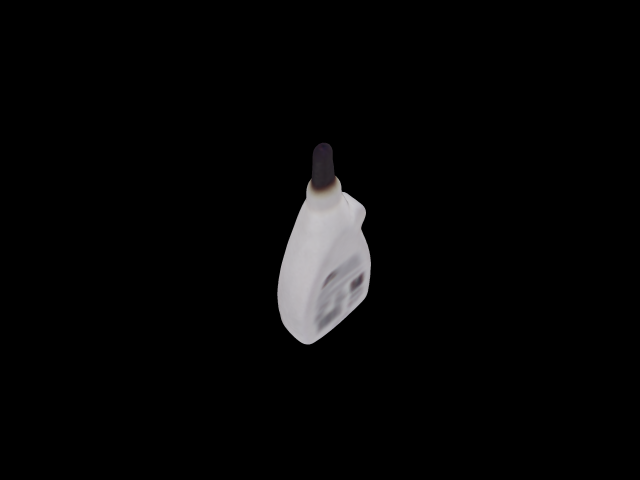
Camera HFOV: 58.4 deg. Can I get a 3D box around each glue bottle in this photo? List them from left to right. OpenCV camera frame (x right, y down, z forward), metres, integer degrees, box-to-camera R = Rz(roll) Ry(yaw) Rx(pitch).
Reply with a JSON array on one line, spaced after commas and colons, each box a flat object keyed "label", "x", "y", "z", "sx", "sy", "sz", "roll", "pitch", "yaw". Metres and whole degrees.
[{"label": "glue bottle", "x": 0.004, "y": 0.001, "z": 0.400, "sx": 0.078, "sy": 0.173, "sz": 0.037, "roll": -36, "pitch": 58, "yaw": -27}]
